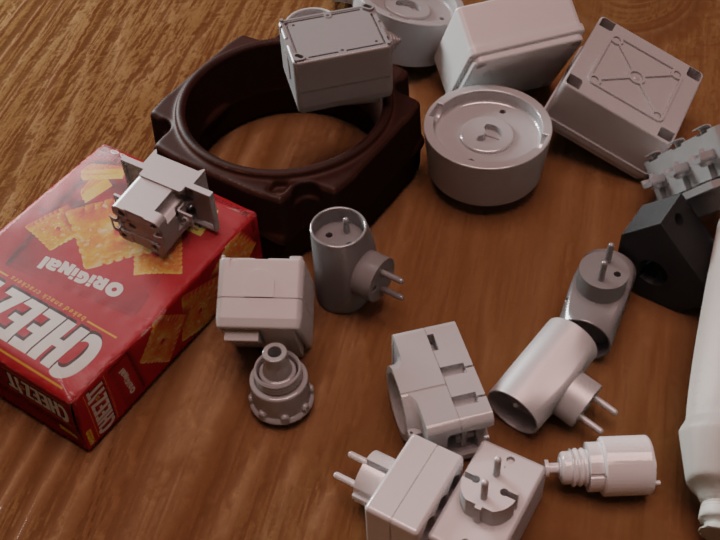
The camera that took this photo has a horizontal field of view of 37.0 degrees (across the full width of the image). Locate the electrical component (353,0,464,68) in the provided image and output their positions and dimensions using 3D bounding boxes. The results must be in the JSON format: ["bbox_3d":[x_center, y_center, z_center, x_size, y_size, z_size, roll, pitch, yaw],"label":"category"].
[{"bbox_3d":[0.042,-0.238,1.047,0.108,0.060,0.108,9,40,-8],"label":"electrical component"}]

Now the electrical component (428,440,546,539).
[{"bbox_3d":[0.083,0.148,0.691,0.047,0.075,0.083,22,53,21],"label":"electrical component"}]

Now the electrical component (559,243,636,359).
[{"bbox_3d":[0.180,0.013,0.805,0.043,0.079,0.077,18,51,16],"label":"electrical component"}]

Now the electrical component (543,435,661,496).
[{"bbox_3d":[0.163,0.132,0.725,0.078,0.040,0.040,-2,48,1],"label":"electrical component"}]

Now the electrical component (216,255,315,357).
[{"bbox_3d":[-0.068,0.030,0.804,0.062,0.096,0.061,1,76,4],"label":"electrical component"}]

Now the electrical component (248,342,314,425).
[{"bbox_3d":[-0.058,0.078,0.771,0.048,0.062,0.048,-2,48,2],"label":"electrical component"}]

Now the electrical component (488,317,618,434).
[{"bbox_3d":[0.145,0.085,0.766,0.079,0.043,0.077,36,64,17],"label":"electrical component"}]

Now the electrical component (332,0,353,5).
[{"bbox_3d":[0.005,-0.294,1.116,0.081,0.043,0.043,13,50,14],"label":"electrical component"}]

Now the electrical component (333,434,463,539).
[{"bbox_3d":[0.020,0.145,0.717,0.077,0.047,0.065,22,53,21],"label":"electrical component"}]

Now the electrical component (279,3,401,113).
[{"bbox_3d":[-0.013,-0.172,0.880,0.096,0.061,0.061,-12,48,-8],"label":"electrical component"}]

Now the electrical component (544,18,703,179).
[{"bbox_3d":[0.231,-0.152,0.947,0.109,0.056,0.108,31,54,3],"label":"electrical component"}]

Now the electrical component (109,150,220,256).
[{"bbox_3d":[-0.150,-0.048,0.807,0.081,0.042,0.063,22,57,18],"label":"electrical component"}]

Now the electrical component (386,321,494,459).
[{"bbox_3d":[0.053,0.088,0.764,0.056,0.050,0.089,-12,48,-9],"label":"electrical component"}]

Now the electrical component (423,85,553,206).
[{"bbox_3d":[0.108,-0.102,0.925,0.108,0.060,0.108,-1,48,2],"label":"electrical component"}]

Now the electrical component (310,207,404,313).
[{"bbox_3d":[0.000,0.000,0.828,0.079,0.077,0.043,25,54,23],"label":"electrical component"}]

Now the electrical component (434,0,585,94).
[{"bbox_3d":[0.133,-0.202,0.977,0.109,0.108,0.056,-15,79,-10],"label":"electrical component"}]

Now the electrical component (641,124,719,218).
[{"bbox_3d":[0.275,-0.077,0.844,0.079,0.121,0.063,-18,86,-13],"label":"electrical component"}]

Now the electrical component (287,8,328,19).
[{"bbox_3d":[-0.045,-0.215,1.037,0.078,0.057,0.058,1,48,4],"label":"electrical component"}]
